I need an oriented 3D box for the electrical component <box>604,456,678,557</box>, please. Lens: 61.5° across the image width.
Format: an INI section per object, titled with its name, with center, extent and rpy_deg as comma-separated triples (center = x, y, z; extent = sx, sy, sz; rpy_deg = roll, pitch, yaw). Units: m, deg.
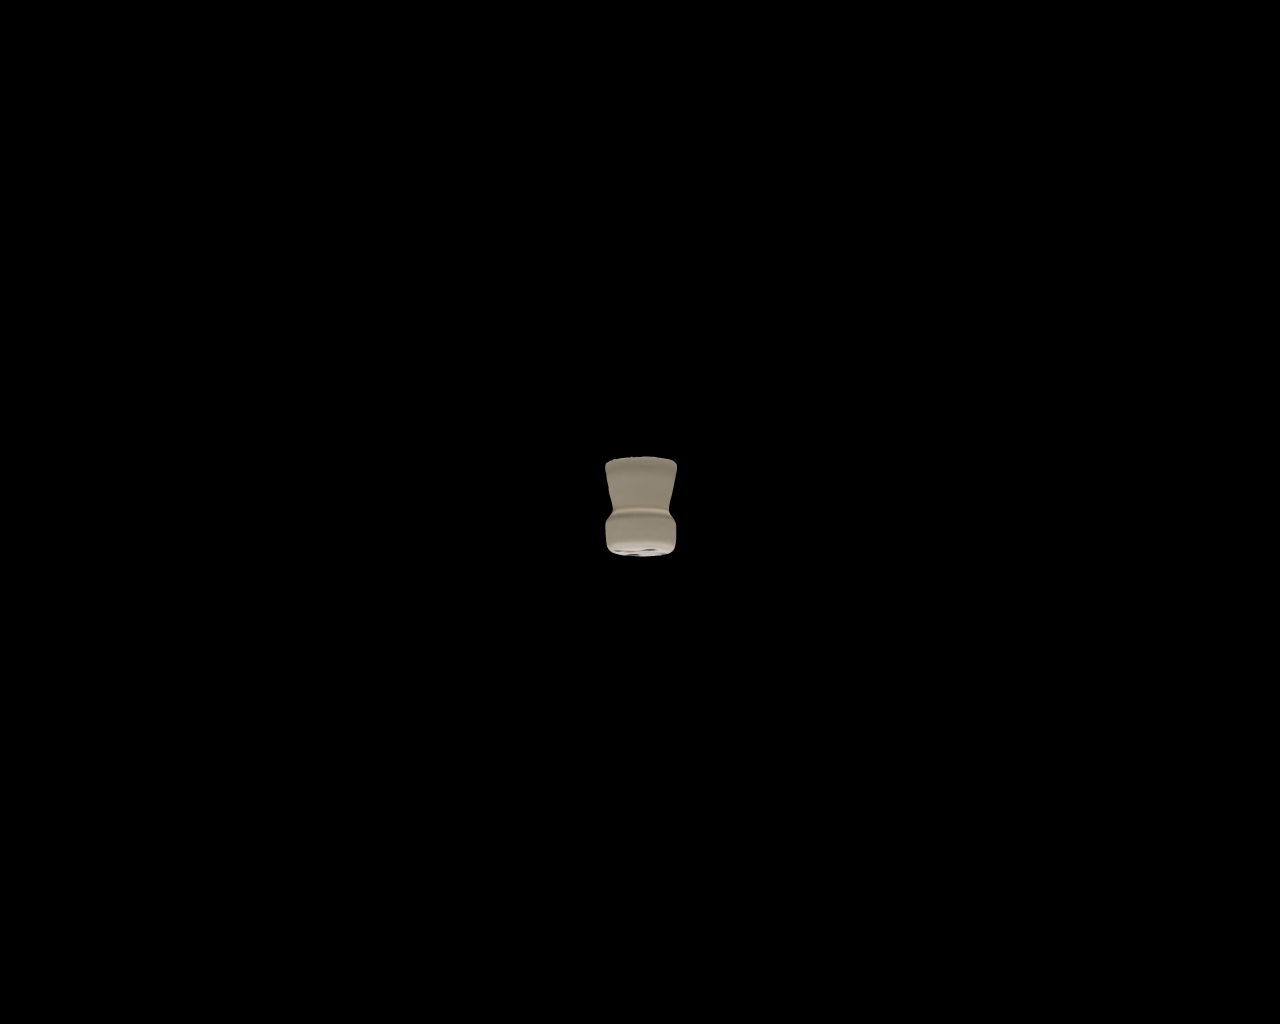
[electrical component]
center = 0.001, -0.003, 0.650
extent = 0.045, 0.055, 0.045
rpy_deg = 0, -9, 0
